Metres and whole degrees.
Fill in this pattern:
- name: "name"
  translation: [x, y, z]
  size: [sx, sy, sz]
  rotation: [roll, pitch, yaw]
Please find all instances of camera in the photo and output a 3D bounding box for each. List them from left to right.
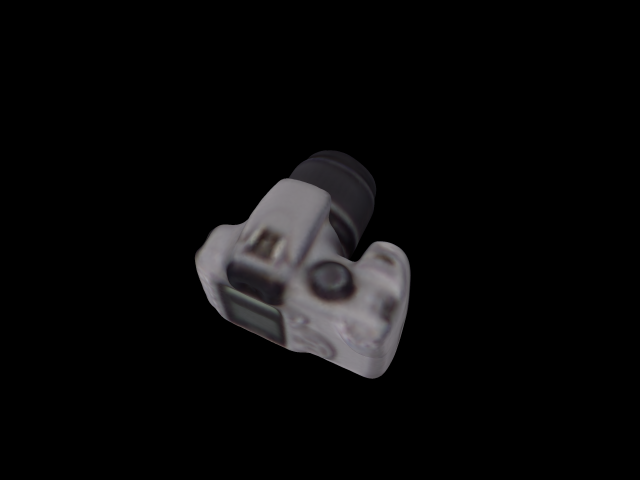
- name: "camera"
  translation: [0.004, 0.001, 0.400]
  size: [0.143, 0.101, 0.137]
  rotation: [21, 58, 14]
